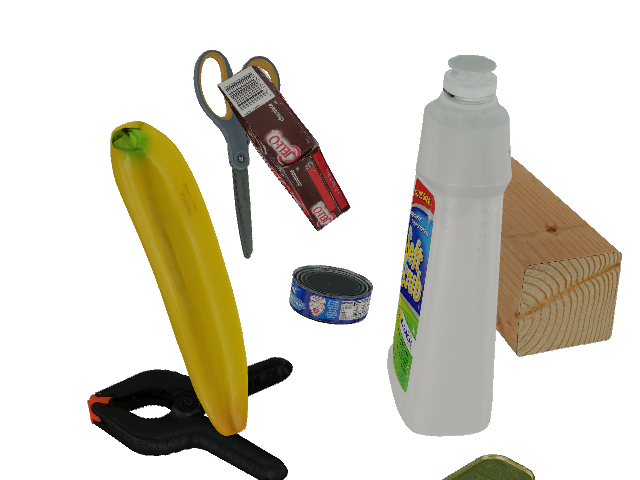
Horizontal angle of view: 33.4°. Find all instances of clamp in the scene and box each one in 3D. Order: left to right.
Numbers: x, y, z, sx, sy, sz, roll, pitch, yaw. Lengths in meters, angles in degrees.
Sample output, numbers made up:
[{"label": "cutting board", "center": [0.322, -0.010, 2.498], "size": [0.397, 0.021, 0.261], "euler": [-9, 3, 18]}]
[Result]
[{"label": "clamp", "center": [-0.101, 0.135, 0.882], "size": [0.171, 0.039, 0.120], "euler": [11, 38, 3]}]

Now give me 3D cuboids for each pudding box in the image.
[{"label": "pudding box", "center": [-0.028, -0.074, 0.842], "size": [0.039, 0.114, 0.090], "euler": [-32, -36, -2]}]

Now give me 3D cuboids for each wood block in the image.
[{"label": "wood block", "center": [0.177, 0.007, 0.973], "size": [0.090, 0.090, 0.206], "euler": [-8, 29, -14]}]

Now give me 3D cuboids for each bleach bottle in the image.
[{"label": "bleach bottle", "center": [0.085, 0.001, 0.687], "size": [0.068, 0.251, 0.102], "euler": [-1, 31, -4]}]

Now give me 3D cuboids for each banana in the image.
[{"label": "banana", "center": [-0.074, 0.013, 0.552], "size": [0.037, 0.198, 0.069], "euler": [-9, 36, 12]}]

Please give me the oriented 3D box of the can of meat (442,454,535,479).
[{"label": "can of meat", "center": [0.131, 0.241, 0.889], "size": [0.101, 0.084, 0.058], "euler": [-21, 28, -35]}]

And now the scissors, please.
[{"label": "scissors", "center": [-0.065, -0.093, 1.045], "size": [0.096, 0.202, 0.016], "euler": [-23, 10, -23]}]

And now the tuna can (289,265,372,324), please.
[{"label": "tuna can", "center": [0.010, 0.057, 1.124], "size": [0.086, 0.034, 0.086], "euler": [9, 18, -3]}]
